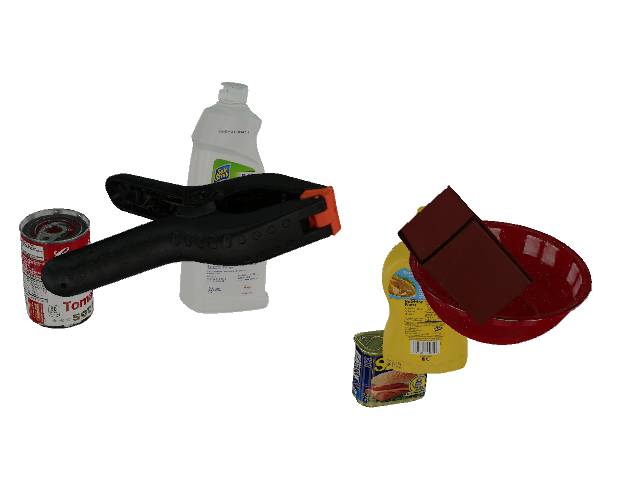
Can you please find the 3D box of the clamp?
[{"bbox_3d":[-0.077,-0.005,0.626,0.172,0.039,0.120,-2,37,24],"label":"clamp"}]

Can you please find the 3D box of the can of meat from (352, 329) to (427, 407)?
[{"bbox_3d":[0.093,0.167,1.402,0.102,0.084,0.057,-5,25,-19],"label":"can of meat"}]

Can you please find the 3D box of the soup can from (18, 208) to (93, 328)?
[{"bbox_3d":[-0.263,0.029,1.067,0.068,0.102,0.068,3,29,-2],"label":"soup can"}]

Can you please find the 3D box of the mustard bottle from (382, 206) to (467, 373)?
[{"bbox_3d":[0.116,0.053,1.184,0.096,0.192,0.058,1,25,6],"label":"mustard bottle"}]

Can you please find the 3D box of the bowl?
[{"bbox_3d":[0.157,0.045,0.959,0.162,0.055,0.162,3,32,-2],"label":"bowl"}]

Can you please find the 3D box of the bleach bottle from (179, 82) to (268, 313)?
[{"bbox_3d":[-0.098,-0.048,1.180,0.102,0.251,0.068,-3,19,-31],"label":"bleach bottle"}]

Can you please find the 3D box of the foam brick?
[{"bbox_3d":[0.103,0.012,0.759,0.078,0.051,0.053,43,9,-31],"label":"foam brick"}]
